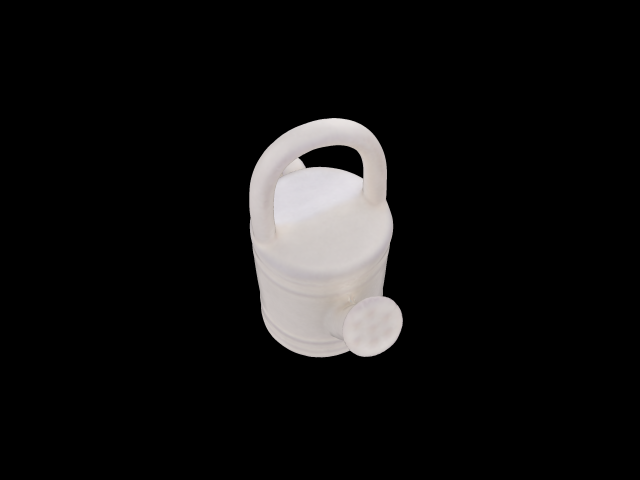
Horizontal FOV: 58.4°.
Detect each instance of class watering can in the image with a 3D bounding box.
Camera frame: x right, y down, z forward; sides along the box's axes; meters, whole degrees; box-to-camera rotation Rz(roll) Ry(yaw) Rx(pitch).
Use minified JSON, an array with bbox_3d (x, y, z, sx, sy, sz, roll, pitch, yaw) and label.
[{"bbox_3d":[0.006,0.001,0.401,0.101,0.194,0.172,-36,61,-24],"label":"watering can"}]
